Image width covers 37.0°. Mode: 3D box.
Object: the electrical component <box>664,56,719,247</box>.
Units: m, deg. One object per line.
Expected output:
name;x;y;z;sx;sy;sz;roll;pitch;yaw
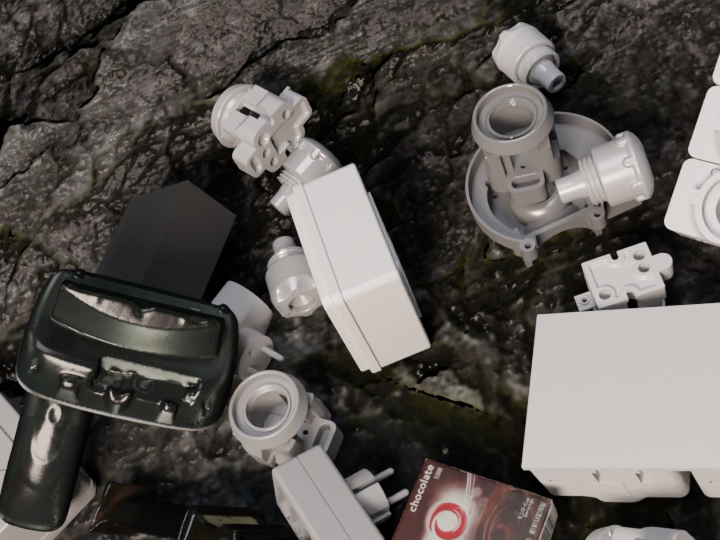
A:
electrical component;0.272;-0.084;0.711;0.089;0.062;0.150;20;95;29

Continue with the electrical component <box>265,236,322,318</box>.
electrical component;-0.052;0.002;0.825;0.043;0.043;0.062;-24;53;5

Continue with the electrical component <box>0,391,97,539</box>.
electrical component;-0.272;0.163;0.799;0.108;0.056;0.109;-47;56;-11

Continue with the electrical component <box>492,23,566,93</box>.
electrical component;0.139;-0.165;0.859;0.043;0.043;0.062;-36;56;-4

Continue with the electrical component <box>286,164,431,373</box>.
electrical component;0.000;0.000;0.768;0.056;0.108;0.108;-23;55;3

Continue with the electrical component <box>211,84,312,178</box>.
electrical component;-0.088;-0.123;0.908;0.057;0.058;0.078;31;74;29

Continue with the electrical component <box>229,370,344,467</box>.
electrical component;-0.058;0.105;0.755;0.078;0.057;0.058;12;65;26

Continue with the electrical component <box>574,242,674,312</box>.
electrical component;0.179;0.017;0.723;0.066;0.055;0.048;-19;55;8

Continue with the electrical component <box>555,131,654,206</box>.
electrical component;0.164;-0.063;0.726;0.062;0.048;0.048;-19;55;17

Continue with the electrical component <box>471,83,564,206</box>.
electrical component;0.110;-0.094;0.756;0.058;0.057;0.078;-12;57;13

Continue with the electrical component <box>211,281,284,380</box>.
electrical component;-0.092;0.058;0.805;0.079;0.044;0.077;26;72;31

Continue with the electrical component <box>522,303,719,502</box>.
electrical component;0.202;0.082;0.658;0.186;0.060;0.105;-5;58;28

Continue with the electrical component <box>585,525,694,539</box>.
electrical component;0.163;0.179;0.622;0.057;0.078;0.058;-4;55;43

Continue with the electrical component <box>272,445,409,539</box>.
electrical component;-0.005;0.156;0.711;0.076;0.047;0.083;-25;53;-19

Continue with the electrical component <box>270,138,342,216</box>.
electrical component;-0.046;-0.073;0.870;0.048;0.048;0.062;38;85;34
